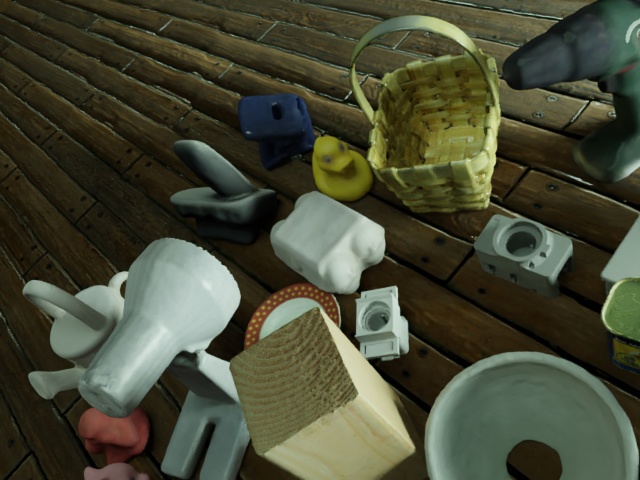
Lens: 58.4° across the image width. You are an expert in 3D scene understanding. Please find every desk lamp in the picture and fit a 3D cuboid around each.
[{"bbox_3d":[-0.147,0.133,0.614,0.117,0.214,0.203,-1,56,28],"label":"desk lamp"}]

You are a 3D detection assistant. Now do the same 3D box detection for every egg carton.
[{"bbox_3d":[0.007,0.003,0.726,0.149,0.070,0.107,30,74,41],"label":"egg carton"}]

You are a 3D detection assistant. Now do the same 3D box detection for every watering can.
[{"bbox_3d":[-0.289,0.115,0.719,0.100,0.195,0.173,-11,52,22],"label":"watering can"}]

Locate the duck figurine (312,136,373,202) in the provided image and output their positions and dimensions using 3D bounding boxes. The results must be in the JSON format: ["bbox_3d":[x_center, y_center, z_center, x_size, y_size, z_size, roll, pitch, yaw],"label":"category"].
[{"bbox_3d":[0.019,-0.109,0.792,0.077,0.086,0.104,-43,47,-6],"label":"duck figurine"}]

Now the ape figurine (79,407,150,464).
[{"bbox_3d":[-0.250,0.228,0.683,0.077,0.092,0.076,8,61,33],"label":"ape figurine"}]

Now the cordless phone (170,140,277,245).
[{"bbox_3d":[-0.160,-0.082,0.802,0.147,0.186,0.094,3,58,31],"label":"cordless phone"}]

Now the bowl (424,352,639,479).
[{"bbox_3d":[0.179,0.186,0.490,0.167,0.075,0.167,-15,51,19],"label":"bowl"}]

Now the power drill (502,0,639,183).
[{"bbox_3d":[0.305,-0.160,0.589,0.229,0.209,0.075,-33,47,4],"label":"power drill"}]

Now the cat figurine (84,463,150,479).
[{"bbox_3d":[-0.198,0.287,0.592,0.067,0.118,0.127,-35,47,1],"label":"cat figurine"}]

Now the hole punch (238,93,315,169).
[{"bbox_3d":[-0.068,-0.185,0.893,0.101,0.091,0.108,-24,48,11],"label":"hole punch"}]
